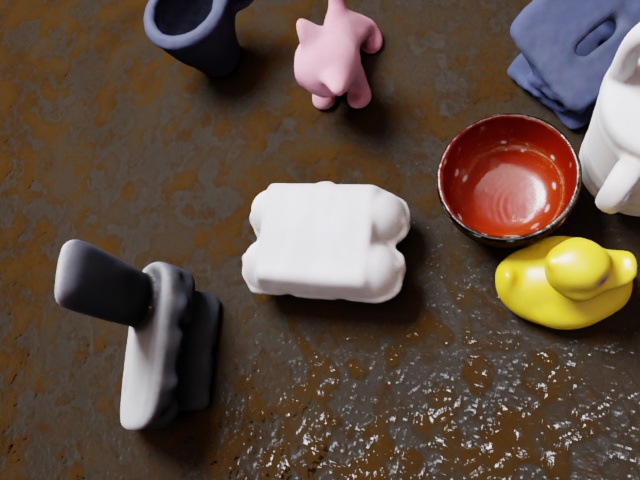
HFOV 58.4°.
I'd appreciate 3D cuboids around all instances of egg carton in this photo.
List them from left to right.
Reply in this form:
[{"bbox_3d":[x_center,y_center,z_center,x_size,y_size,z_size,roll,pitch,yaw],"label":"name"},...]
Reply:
[{"bbox_3d":[0.005,0.002,0.514,0.150,0.069,0.107,2,74,17],"label":"egg carton"}]

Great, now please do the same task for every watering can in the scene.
[{"bbox_3d":[0.250,-0.100,0.404,0.100,0.194,0.173,10,77,20],"label":"watering can"}]

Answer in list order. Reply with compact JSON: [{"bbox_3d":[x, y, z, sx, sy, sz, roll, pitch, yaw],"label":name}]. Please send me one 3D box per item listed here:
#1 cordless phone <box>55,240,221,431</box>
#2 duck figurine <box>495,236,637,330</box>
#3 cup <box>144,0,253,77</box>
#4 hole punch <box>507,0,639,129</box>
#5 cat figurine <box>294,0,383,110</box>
[{"bbox_3d":[-0.165,0.082,0.477,0.094,0.185,0.147,-6,72,15],"label":"cordless phone"},{"bbox_3d":[0.190,0.026,0.442,0.104,0.086,0.077,-3,73,16],"label":"duck figurine"},{"bbox_3d":[-0.111,-0.224,0.605,0.117,0.095,0.091,-22,68,9],"label":"cup"},{"bbox_3d":[0.229,-0.168,0.487,0.108,0.091,0.101,-40,67,2],"label":"hole punch"},{"bbox_3d":[0.012,-0.181,0.542,0.067,0.118,0.128,3,74,18],"label":"cat figurine"}]
